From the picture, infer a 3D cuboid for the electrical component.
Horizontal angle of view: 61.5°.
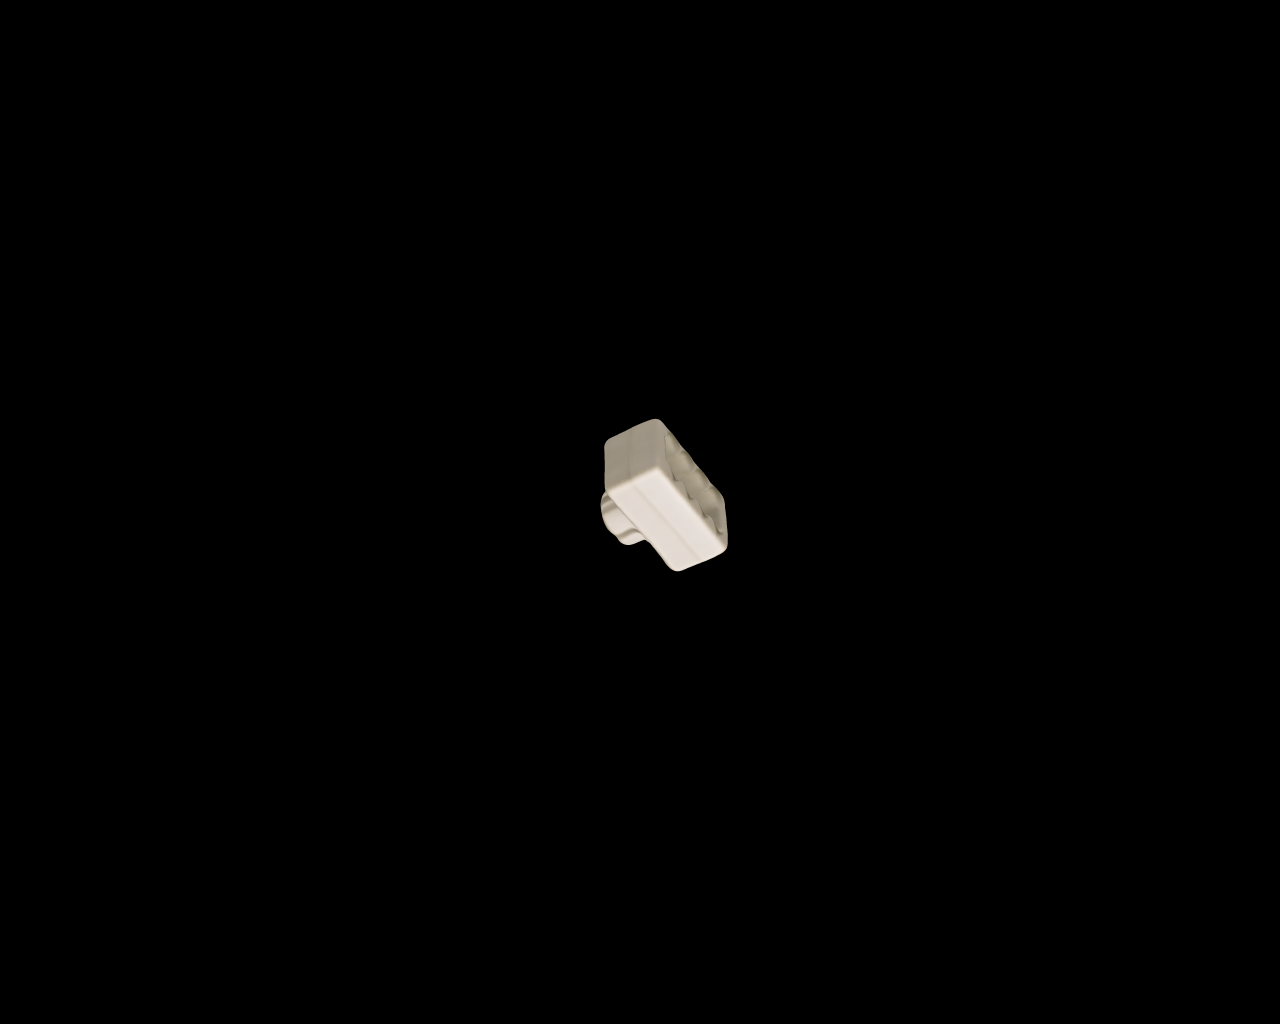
[{"bbox_3d":[0.001,-0.003,0.650,0.075,0.047,0.083,-24,-50,22],"label":"electrical component"}]
